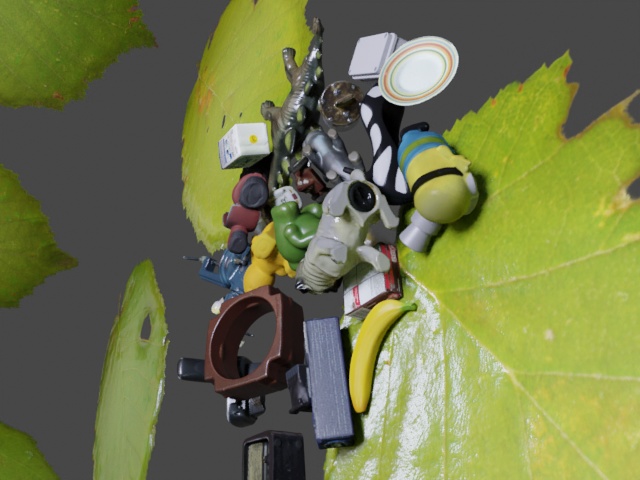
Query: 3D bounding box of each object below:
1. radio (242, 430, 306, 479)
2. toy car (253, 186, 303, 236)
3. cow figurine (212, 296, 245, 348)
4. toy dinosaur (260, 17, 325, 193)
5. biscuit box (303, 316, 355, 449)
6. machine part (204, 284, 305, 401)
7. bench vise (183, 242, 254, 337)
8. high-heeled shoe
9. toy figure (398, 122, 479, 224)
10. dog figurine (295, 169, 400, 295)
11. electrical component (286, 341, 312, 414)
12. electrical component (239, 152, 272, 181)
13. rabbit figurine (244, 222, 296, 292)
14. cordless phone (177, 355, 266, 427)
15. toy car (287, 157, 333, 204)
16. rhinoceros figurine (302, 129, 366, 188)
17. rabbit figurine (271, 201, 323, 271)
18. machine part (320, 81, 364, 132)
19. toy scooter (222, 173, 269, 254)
[{"bbox_3d":[-0.082,0.462,0.953,0.131,0.073,0.230,-44,42,46],"label":"radio"},{"bbox_3d":[-0.106,-0.059,1.217,0.202,0.056,0.073,-31,89,50],"label":"toy car"},{"bbox_3d":[-0.219,0.214,1.327,0.098,0.068,0.167,-39,46,41],"label":"cow figurine"},{"bbox_3d":[-0.061,-0.257,1.214,0.199,0.105,0.470,-119,39,-47],"label":"toy dinosaur"},{"bbox_3d":[0.014,0.230,0.876,0.059,0.063,0.203,80,-177,-56],"label":"biscuit box"},{"bbox_3d":[-0.130,0.206,1.074,0.201,0.087,0.201,-23,49,26],"label":"machine part"},{"bbox_3d":[-0.214,0.093,1.280,0.241,0.128,0.223,14,82,38],"label":"bench vise"},{"bbox_3d":[0.134,-0.175,0.873,0.145,0.086,0.248,21,79,31],"label":"high-heeled shoe"},{"bbox_3d":[0.156,-0.094,0.756,0.089,0.082,0.180,-30,45,7],"label":"toy figure"},{"bbox_3d":[0.021,-0.006,0.858,0.190,0.121,0.172,-24,46,60],"label":"dog figurine"},{"bbox_3d":[-0.019,0.240,0.937,0.047,0.075,0.119,-47,44,42],"label":"electrical component"},{"bbox_3d":[-0.168,-0.162,1.412,0.115,0.058,0.134,-5,73,63],"label":"electrical component"},{"bbox_3d":[-0.113,0.044,1.144,0.173,0.122,0.162,-60,24,20],"label":"rabbit figurine"},{"bbox_3d":[-0.212,0.314,1.137,0.088,0.184,0.146,-43,42,47],"label":"cordless phone"},{"bbox_3d":[-0.022,-0.111,1.029,0.053,0.089,0.202,-38,10,1],"label":"toy car"},{"bbox_3d":[0.026,-0.150,1.011,0.073,0.112,0.190,-42,50,2],"label":"rhinoceros figurine"},{"bbox_3d":[-0.002,-0.003,0.981,0.170,0.121,0.159,-7,74,45],"label":"rabbit figurine"},{"bbox_3d":[0.039,-0.238,0.977,0.243,0.079,0.079,-77,6,-81],"label":"machine part"},{"bbox_3d":[-0.170,-0.067,1.185,0.135,0.075,0.183,-133,61,-68],"label":"toy scooter"}]
